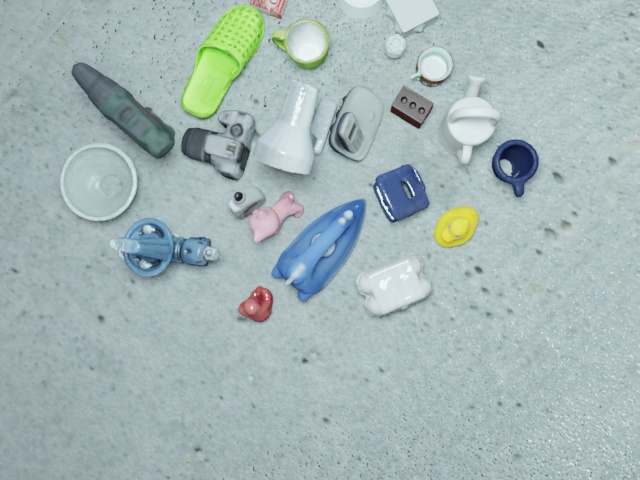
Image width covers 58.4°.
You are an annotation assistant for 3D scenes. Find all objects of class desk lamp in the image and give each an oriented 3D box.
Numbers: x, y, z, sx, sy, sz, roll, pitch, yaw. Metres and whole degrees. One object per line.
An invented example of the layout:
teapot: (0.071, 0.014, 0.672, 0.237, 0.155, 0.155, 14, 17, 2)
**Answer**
desk lamp: (-0.047, -0.226, 1.159, 0.118, 0.213, 0.203, 19, 88, 3)

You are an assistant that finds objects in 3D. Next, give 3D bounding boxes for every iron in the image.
iron: (0.011, 0.004, 1.184, 0.118, 0.141, 0.258, 40, 89, 3)

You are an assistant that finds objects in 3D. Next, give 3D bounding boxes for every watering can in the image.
watering can: (0.302, -0.246, 1.158, 0.101, 0.194, 0.173, -15, 87, 2)

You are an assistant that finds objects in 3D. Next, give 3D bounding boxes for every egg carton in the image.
egg carton: (0.157, 0.097, 1.212, 0.150, 0.069, 0.107, -24, 87, 1)

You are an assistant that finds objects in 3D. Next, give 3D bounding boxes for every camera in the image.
camera: (-0.220, -0.213, 1.221, 0.136, 0.101, 0.143, 14, 88, 3)

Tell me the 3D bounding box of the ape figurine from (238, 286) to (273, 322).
ape figurine: (-0.137, 0.138, 1.209, 0.078, 0.092, 0.076, -15, 87, 1)

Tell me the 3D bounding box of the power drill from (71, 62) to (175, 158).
power drill: (-0.383, -0.251, 1.174, 0.229, 0.208, 0.075, 42, 90, 3)

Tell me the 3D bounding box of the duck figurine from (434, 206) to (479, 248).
duck figurine: (0.292, -0.029, 1.204, 0.104, 0.086, 0.077, -39, 87, 0)

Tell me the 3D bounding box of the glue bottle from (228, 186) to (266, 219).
glue bottle: (-0.157, -0.081, 1.177, 0.078, 0.173, 0.037, -43, 87, 0)

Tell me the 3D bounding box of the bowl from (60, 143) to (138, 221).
bowl: (-0.465, -0.121, 1.239, 0.167, 0.075, 0.167, 0, 88, 2)

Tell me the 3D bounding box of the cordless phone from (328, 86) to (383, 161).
cordless phone: (0.074, -0.249, 1.171, 0.094, 0.185, 0.148, 19, 88, 3)

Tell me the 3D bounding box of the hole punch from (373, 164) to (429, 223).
hole punch: (0.173, -0.102, 1.208, 0.101, 0.091, 0.109, -26, 87, 1)

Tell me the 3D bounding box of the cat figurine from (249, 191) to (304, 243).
cat figurine: (-0.098, -0.052, 1.202, 0.128, 0.118, 0.067, -41, 87, 0)

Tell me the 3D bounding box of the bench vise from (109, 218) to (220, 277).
bench vise: (-0.317, 0.006, 1.156, 0.207, 0.220, 0.121, -12, 87, 2)

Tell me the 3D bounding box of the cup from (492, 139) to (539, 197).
cup: (0.401, -0.145, 1.201, 0.091, 0.095, 0.118, -9, 87, 2)
